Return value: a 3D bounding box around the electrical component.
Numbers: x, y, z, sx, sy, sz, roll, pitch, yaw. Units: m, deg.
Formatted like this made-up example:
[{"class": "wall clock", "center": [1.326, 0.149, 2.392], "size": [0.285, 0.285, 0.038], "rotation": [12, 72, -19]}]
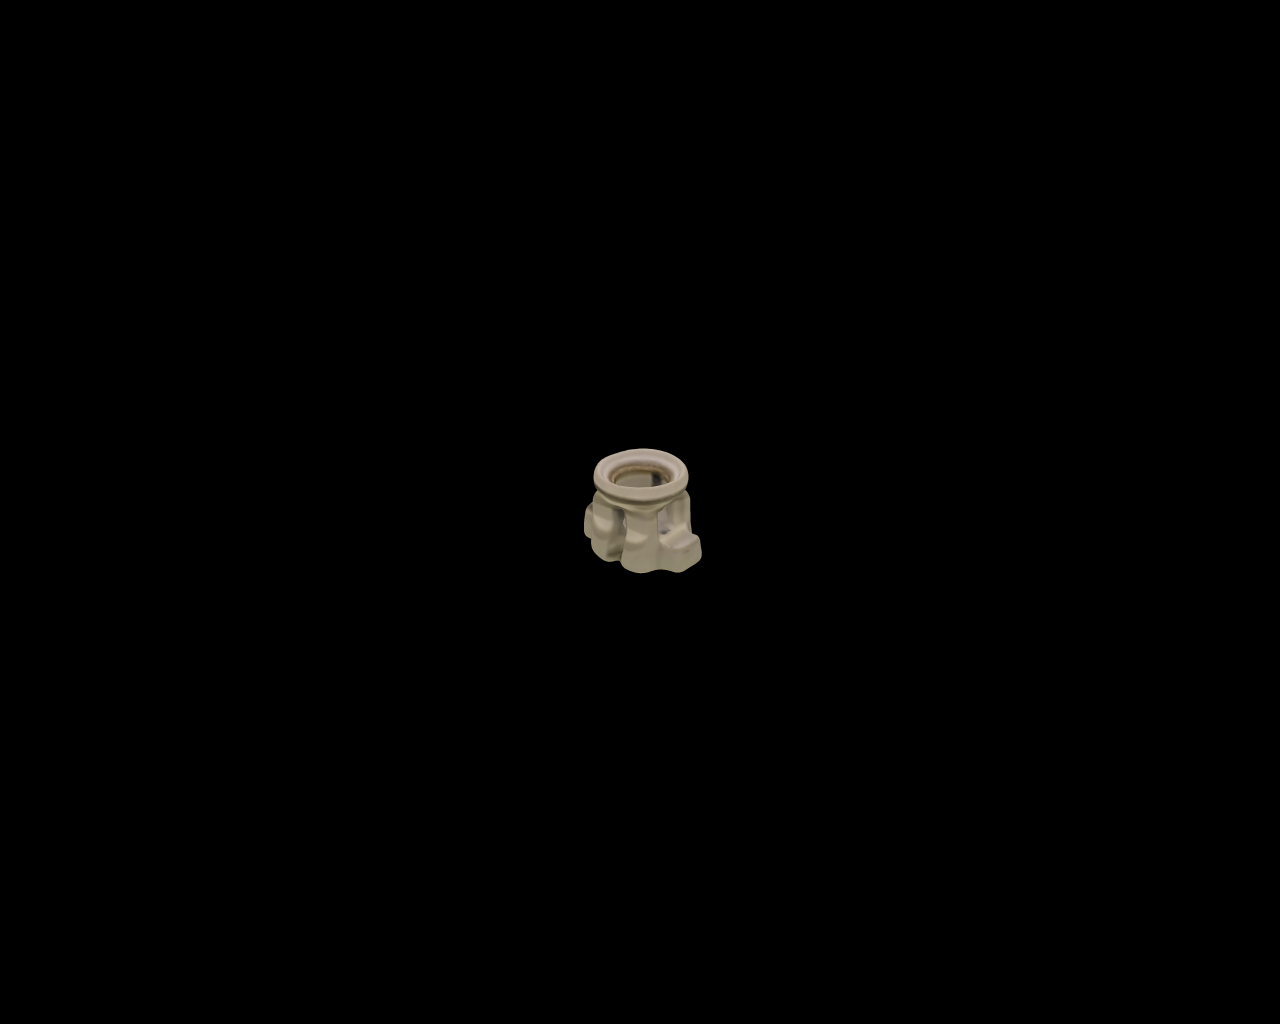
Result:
[{"class": "electrical component", "center": [0.001, -0.003, 0.650], "size": [0.078, 0.056, 0.058], "rotation": [22, 37, 34]}]
